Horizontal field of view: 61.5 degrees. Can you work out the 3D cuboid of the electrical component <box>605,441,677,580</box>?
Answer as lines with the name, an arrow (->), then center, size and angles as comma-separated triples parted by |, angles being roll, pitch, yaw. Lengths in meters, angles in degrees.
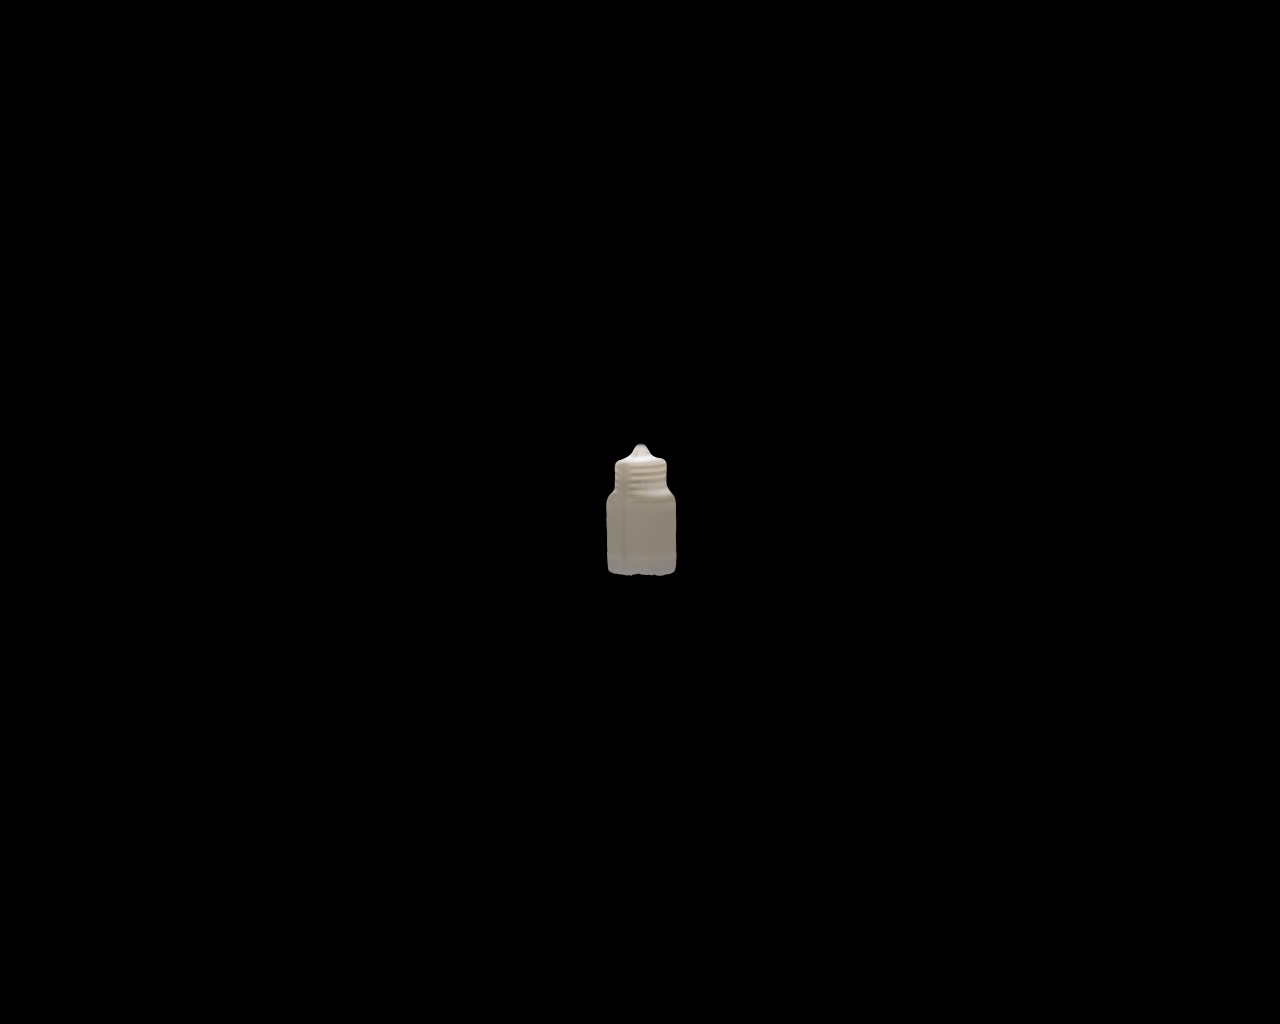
electrical component -> 0.001, -0.003, 0.650 | 0.043, 0.080, 0.043 | 0, 7, 0
